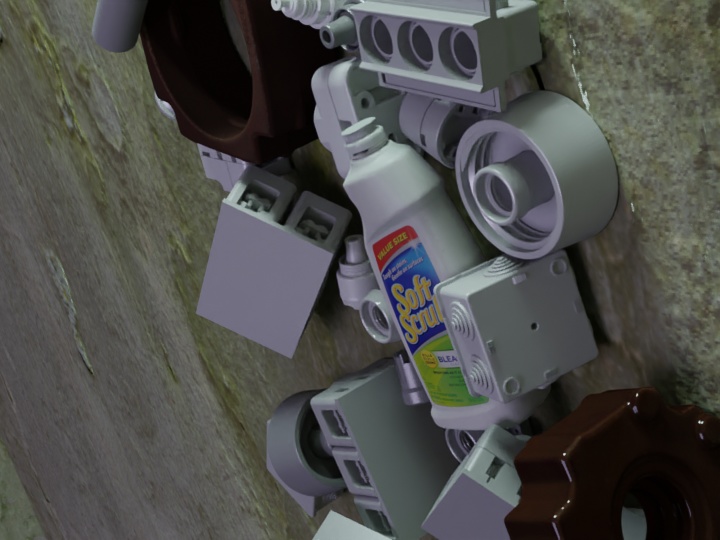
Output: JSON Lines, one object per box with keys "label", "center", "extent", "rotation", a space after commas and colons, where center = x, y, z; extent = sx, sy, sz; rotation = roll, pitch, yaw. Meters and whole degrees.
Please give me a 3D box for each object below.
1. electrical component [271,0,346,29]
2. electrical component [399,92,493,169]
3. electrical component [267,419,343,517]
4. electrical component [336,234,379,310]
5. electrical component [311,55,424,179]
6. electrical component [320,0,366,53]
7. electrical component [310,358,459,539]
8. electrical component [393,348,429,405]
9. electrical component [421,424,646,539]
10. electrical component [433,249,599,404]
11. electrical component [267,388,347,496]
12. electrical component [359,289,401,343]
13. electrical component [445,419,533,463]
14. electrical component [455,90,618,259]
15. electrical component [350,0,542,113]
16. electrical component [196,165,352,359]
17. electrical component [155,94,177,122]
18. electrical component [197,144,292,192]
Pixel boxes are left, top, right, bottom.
{"label": "electrical component", "center": [-0.032, -0.202, 0.812], "extent": [0.040, 0.078, 0.040], "rotation": [16, 112, 47]}
{"label": "electrical component", "center": [0.061, -0.106, 0.764], "extent": [0.047, 0.055, 0.055], "rotation": [38, 142, 42]}
{"label": "electrical component", "center": [-0.060, 0.212, 1.205], "extent": [0.100, 0.048, 0.099], "rotation": [41, 143, 33]}
{"label": "electrical component", "center": [0.000, 0.000, 0.951], "extent": [0.043, 0.043, 0.062], "rotation": [19, 127, 50]}
{"label": "electrical component", "center": [0.003, -0.118, 0.842], "extent": [0.059, 0.054, 0.095], "rotation": [7, 119, 55]}
{"label": "electrical component", "center": [0.000, -0.179, 0.790], "extent": [0.048, 0.062, 0.048], "rotation": [37, 141, 37]}
{"label": "electrical component", "center": [0.028, 0.166, 0.993], "extent": [0.062, 0.089, 0.150], "rotation": [-13, 103, 59]}
{"label": "electrical component", "center": [0.052, 0.091, 0.949], "extent": [0.040, 0.040, 0.046], "rotation": [-12, 97, 59]}
{"label": "electrical component", "center": [0.153, 0.203, 0.810], "extent": [0.186, 0.060, 0.105], "rotation": [33, 143, 7]}
{"label": "electrical component", "center": [0.112, 0.037, 0.756], "extent": [0.048, 0.100, 0.099], "rotation": [12, 124, 69]}
{"label": "electrical component", "center": [-0.031, 0.169, 1.075], "extent": [0.060, 0.108, 0.108], "rotation": [-25, 92, 54]}
{"label": "electrical component", "center": [0.034, 0.032, 0.912], "extent": [0.066, 0.055, 0.048], "rotation": [60, 150, 5]}
{"label": "electrical component", "center": [0.104, 0.132, 0.883], "extent": [0.066, 0.055, 0.048], "rotation": [3, 116, 56]}
{"label": "electrical component", "center": [0.110, -0.059, 0.718], "extent": [0.108, 0.060, 0.108], "rotation": [36, 141, 37]}
{"label": "electrical component", "center": [0.058, -0.157, 0.718], "extent": [0.121, 0.063, 0.078], "rotation": [23, 132, 48]}
{"label": "electrical component", "center": [-0.082, -0.007, 1.009], "extent": [0.105, 0.060, 0.186], "rotation": [25, 143, 1]}
{"label": "electrical component", "center": [-0.166, -0.177, 1.053], "extent": [0.057, 0.058, 0.078], "rotation": [-15, 101, 56]}
{"label": "electrical component", "center": [-0.111, -0.109, 1.028], "extent": [0.089, 0.050, 0.055], "rotation": [17, 127, 51]}
